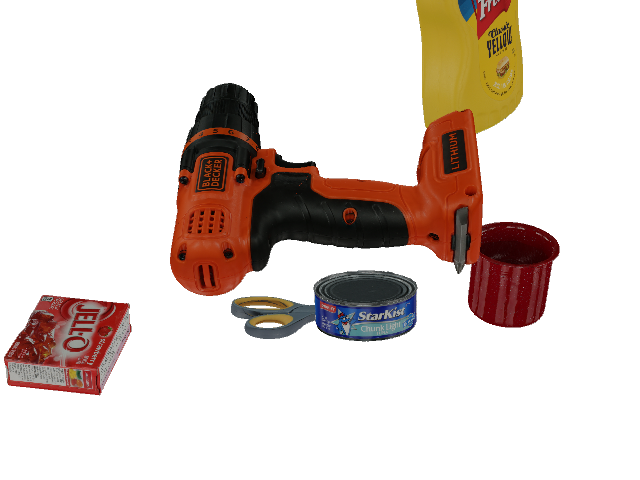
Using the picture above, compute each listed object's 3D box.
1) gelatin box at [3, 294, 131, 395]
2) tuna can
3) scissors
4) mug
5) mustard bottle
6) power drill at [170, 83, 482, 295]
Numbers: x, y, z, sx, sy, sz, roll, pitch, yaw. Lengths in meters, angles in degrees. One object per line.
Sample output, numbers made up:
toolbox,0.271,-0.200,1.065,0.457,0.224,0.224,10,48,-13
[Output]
gelatin box,-0.194,0.079,0.828,0.073,0.030,0.089,6,32,6
tuna can,0.037,0.053,0.884,0.086,0.034,0.086,-1,16,0
scissors,-0.001,0.088,1.190,0.201,0.016,0.096,4,22,0
mug,0.196,0.032,1.128,0.093,0.081,0.117,-4,30,-10
mustard bottle,0.106,-0.177,0.759,0.058,0.191,0.096,18,40,38
power drill,0.004,-0.041,0.668,0.187,0.057,0.184,-3,43,4
